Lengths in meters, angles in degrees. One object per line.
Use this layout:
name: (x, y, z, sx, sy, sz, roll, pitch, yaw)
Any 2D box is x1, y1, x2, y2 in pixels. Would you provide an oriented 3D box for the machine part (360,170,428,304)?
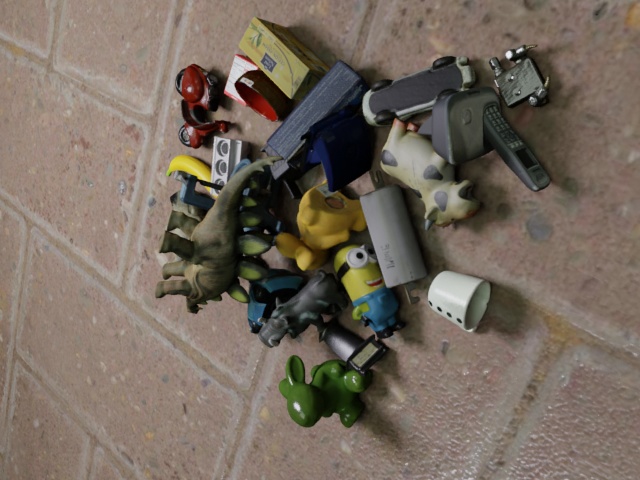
machine part: (0.128, -0.006, 0.940, 0.079, 0.079, 0.243, -19, 85, 36)

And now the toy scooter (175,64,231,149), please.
toy scooter: (-0.251, -0.288, 1.174, 0.135, 0.075, 0.183, 13, 107, 34)

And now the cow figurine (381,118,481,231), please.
cow figurine: (0.180, -0.101, 0.888, 0.195, 0.085, 0.127, 42, 119, 27)

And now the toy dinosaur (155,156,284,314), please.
toy dinosaur: (-0.186, 0.012, 0.974, 0.471, 0.198, 0.105, 115, 162, -47)

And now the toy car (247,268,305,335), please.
toy car: (-0.103, 0.115, 1.117, 0.103, 0.109, 0.161, 55, 138, 44)

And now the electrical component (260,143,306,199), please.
electrical component: (-0.060, -0.142, 1.058, 0.048, 0.075, 0.119, -38, 70, 33)

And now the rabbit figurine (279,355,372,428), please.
rabbit figurine: (-0.004, 0.283, 1.017, 0.159, 0.170, 0.121, 31, 112, 27)

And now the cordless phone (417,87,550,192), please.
cordless phone: (0.250, -0.133, 0.796, 0.184, 0.146, 0.088, 55, 139, 15)

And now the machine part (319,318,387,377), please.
machine part: (0.056, 0.201, 1.029, 0.139, 0.084, 0.039, 27, 154, 38)

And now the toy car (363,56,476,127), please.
toy car: (0.162, -0.245, 0.900, 0.202, 0.056, 0.073, -10, 84, 35)

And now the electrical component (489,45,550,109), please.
electrical component: (0.303, -0.242, 0.805, 0.078, 0.045, 0.102, -21, 84, 34)

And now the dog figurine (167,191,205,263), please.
dog figurine: (-0.257, -0.026, 1.209, 0.172, 0.121, 0.190, 2, 79, 2)

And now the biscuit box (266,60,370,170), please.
biscuit box: (-0.002, -0.225, 0.974, 0.202, 0.059, 0.063, -46, 69, 8)

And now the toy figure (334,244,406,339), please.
toy figure: (0.086, 0.092, 0.984, 0.089, 0.082, 0.180, -28, 83, 33)

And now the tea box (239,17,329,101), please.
tea box: (-0.061, -0.339, 1.019, 0.170, 0.098, 0.068, 48, 120, 22)

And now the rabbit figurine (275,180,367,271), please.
rabbit figurine: (-0.002, -0.003, 1.006, 0.122, 0.162, 0.173, 35, 133, 13)

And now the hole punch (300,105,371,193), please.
hole punch: (0.034, -0.159, 0.951, 0.092, 0.142, 0.115, 44, 147, 24)

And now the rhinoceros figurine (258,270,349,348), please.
rhinoceros figurine: (-0.036, 0.136, 1.017, 0.190, 0.112, 0.073, -42, 58, 18)

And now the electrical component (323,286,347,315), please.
electrical component: (0.015, 0.118, 1.072, 0.094, 0.021, 0.063, -9, 91, 35)

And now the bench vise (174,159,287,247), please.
bench vise: (-0.178, -0.070, 1.065, 0.129, 0.240, 0.223, 23, 95, 59)
